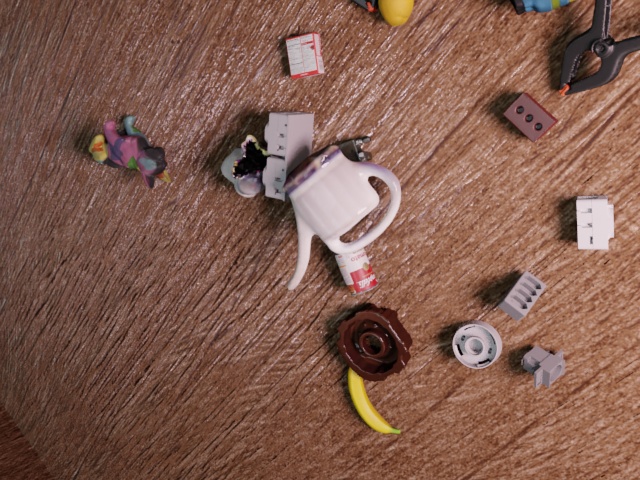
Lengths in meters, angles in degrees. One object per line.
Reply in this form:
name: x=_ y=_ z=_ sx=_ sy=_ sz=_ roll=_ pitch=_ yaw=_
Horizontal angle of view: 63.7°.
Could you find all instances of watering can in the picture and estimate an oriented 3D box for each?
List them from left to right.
watering can: x=0.003 y=-0.055 z=1.099 sx=0.344 sy=0.224 sz=0.105 roll=-38 pitch=3 yaw=17

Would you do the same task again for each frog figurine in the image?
frog figurine: x=-0.172 y=-0.166 z=1.236 sx=0.123 sy=0.139 sz=0.158 roll=3 pitch=-12 yaw=-19
